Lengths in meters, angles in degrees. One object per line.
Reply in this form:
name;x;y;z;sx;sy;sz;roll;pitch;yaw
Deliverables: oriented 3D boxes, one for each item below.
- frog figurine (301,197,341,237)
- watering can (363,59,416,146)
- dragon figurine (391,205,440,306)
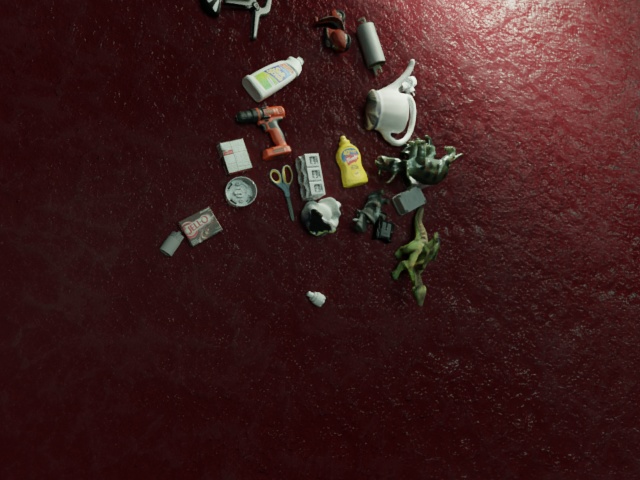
frog figurine;0.006;-0.092;1.819;0.137;0.120;0.163;29;33;-7
watering can;0.279;-0.543;2.014;0.224;0.104;0.347;1;93;-25
dragon figurine;0.376;0.036;1.869;0.122;0.240;0.416;18;74;-16
